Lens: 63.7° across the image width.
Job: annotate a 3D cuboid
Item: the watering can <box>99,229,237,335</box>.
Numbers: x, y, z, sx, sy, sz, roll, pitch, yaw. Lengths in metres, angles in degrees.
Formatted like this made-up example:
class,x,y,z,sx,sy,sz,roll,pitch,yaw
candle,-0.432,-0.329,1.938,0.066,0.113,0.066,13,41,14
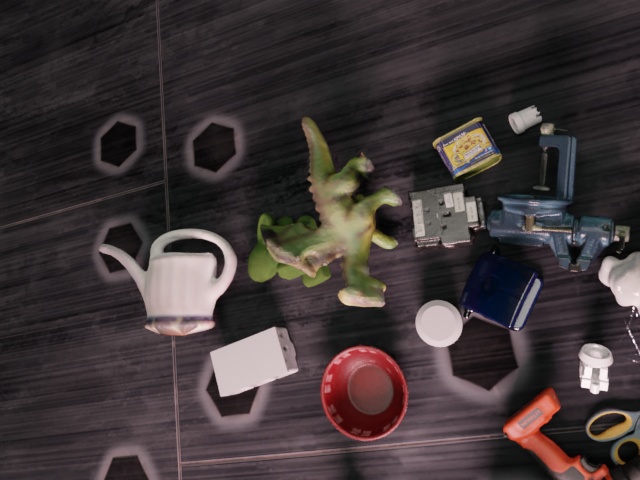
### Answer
class,x,y,z,sx,sy,sz,roll,pitch,yaw
watering can,-0.336,0.091,1.109,0.347,0.103,0.227,-5,76,19

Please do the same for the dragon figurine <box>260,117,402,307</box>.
class,x,y,z,sx,sy,sz,roll,pitch,yaw
dragon figurine,0.003,-0.048,0.951,0.245,0.119,0.415,-29,67,-26

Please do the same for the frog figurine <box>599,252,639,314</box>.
class,x,y,z,sx,sy,sz,roll,pitch,yaw
frog figurine,0.528,0.083,0.808,0.159,0.122,0.138,4,88,58
